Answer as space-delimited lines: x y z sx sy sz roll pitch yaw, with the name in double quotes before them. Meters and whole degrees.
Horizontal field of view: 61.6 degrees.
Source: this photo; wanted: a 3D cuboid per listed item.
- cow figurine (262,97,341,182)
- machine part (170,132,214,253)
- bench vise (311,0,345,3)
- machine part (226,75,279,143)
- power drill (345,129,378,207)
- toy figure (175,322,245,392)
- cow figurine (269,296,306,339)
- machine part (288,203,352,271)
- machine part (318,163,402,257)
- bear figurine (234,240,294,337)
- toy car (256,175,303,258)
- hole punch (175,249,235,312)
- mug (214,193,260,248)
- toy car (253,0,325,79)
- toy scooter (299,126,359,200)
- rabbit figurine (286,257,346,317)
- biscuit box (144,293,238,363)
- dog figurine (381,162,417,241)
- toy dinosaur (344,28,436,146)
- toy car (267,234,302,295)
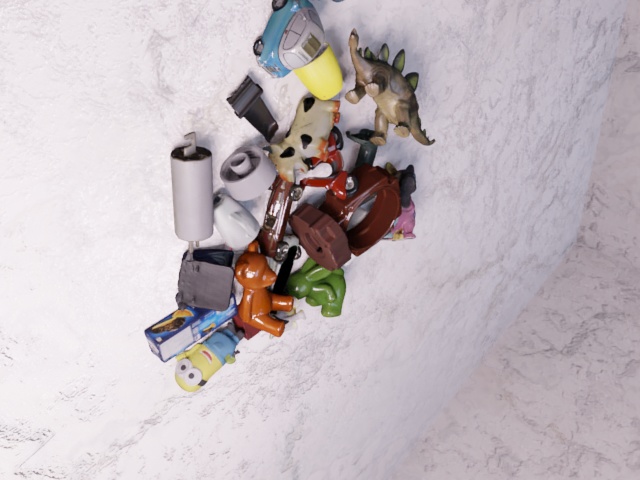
"cow figurine" -0.040 -0.214 1.140 0.085 0.127 0.195 69 39 -73
"machine part" -0.239 -0.086 1.013 0.079 0.079 0.243 -23 130 -40
"bench vise" 0.073 -0.543 1.016 0.240 0.129 0.223 10 115 -35
"machine part" -0.127 -0.255 1.065 0.084 0.039 0.138 -56 143 -14
"power drill" 0.091 -0.168 1.356 0.232 0.086 0.207 -21 126 -43
"toy figure" -0.254 0.275 1.246 0.180 0.082 0.089 -42 139 -27
"cow figurine" -0.105 0.207 1.353 0.098 0.068 0.167 -19 162 -28
"machine part" -0.003 -0.004 1.283 0.056 0.180 0.179 -41 141 -19
"machine part" 0.105 -0.069 1.322 0.201 0.087 0.200 -35 142 -16
"bear figurine" -0.125 0.106 1.197 0.120 0.132 0.195 -69 172 -49
"toy car" -0.098 -0.055 1.194 0.053 0.089 0.202 -12 124 -50
"hole punch" -0.238 0.077 1.129 0.116 0.092 0.142 11 115 -8
"mug" -0.180 -0.041 1.100 0.081 0.110 0.107 -46 129 -10
"toy car" -0.047 -0.383 1.016 0.109 0.103 0.161 31 87 -54
"toy scooter" 0.000 -0.169 1.205 0.135 0.184 0.075 -18 172 -16
"rabbit figurine" -0.015 0.121 1.402 0.170 0.121 0.159 8 115 -37
"biscuit box" -0.275 0.176 1.165 0.203 0.063 0.059 -33 136 -33
"dog figurine" 0.214 -0.107 1.528 0.108 0.191 0.219 5 86 -14
"toy dinosaur" 0.178 -0.327 1.268 0.470 0.105 0.198 45 54 -48
"toy car" -0.101 0.079 1.316 0.073 0.056 0.201 -8 122 -55
